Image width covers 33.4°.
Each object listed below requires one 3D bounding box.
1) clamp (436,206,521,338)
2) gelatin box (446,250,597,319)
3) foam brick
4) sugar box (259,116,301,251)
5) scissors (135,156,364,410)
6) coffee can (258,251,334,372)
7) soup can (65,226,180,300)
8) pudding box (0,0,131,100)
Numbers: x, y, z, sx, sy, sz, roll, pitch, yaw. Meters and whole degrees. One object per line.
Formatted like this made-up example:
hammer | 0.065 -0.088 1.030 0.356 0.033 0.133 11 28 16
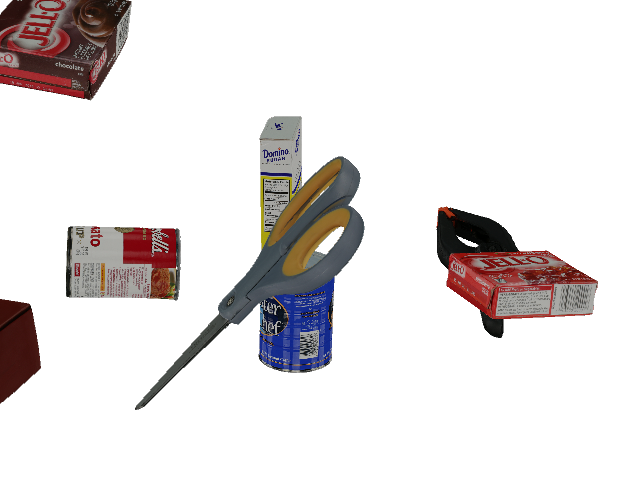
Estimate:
clamp | 0.181 0.021 1.065 0.120 0.039 0.171 -11 45 -22
gelatin box | 0.150 0.032 0.803 0.089 0.030 0.073 -1 18 -20
foam brick | -0.233 0.079 0.713 0.053 0.051 0.078 8 29 23
sugar box | -0.046 -0.050 1.256 0.048 0.176 0.093 0 22 5
scissors | -0.039 0.039 0.614 0.016 0.202 0.096 35 4 -26
coffee can | -0.032 0.095 1.453 0.103 0.140 0.103 2 19 -1
soup can | -0.184 0.021 0.994 0.102 0.068 0.068 2 0 -12
pudding box | -0.207 -0.159 0.841 0.090 0.039 0.113 11 36 1
